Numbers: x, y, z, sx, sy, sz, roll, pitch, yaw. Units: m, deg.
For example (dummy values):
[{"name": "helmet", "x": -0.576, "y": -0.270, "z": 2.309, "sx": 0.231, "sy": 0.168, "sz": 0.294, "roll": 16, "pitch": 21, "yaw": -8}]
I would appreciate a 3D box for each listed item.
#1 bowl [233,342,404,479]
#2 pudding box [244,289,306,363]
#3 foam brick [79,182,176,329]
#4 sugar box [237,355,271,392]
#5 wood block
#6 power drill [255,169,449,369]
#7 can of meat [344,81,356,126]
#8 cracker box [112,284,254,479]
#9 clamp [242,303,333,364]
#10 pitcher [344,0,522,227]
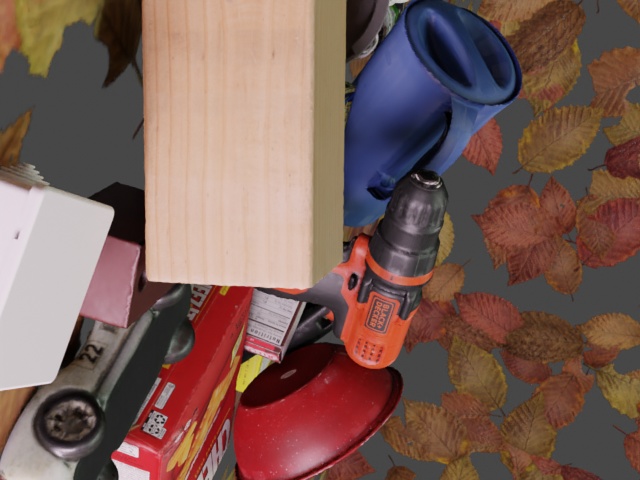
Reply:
[{"name": "bowl", "x": -0.014, "y": 0.132, "z": 0.874, "sx": 0.055, "sy": 0.162, "sz": 0.162, "roll": 59, "pitch": 28, "yaw": -14}, {"name": "pudding box", "x": -0.053, "y": 0.036, "z": 0.899, "sx": 0.039, "sy": 0.090, "sz": 0.113, "roll": 102, "pitch": 11, "yaw": -64}, {"name": "foam brick", "x": -0.113, "y": 0.007, "z": 0.603, "sx": 0.078, "sy": 0.051, "sz": 0.053, "roll": -50, "pitch": 157, "yaw": -66}, {"name": "sugar box", "x": -0.056, "y": 0.076, "z": 1.133, "sx": 0.176, "sy": 0.048, "sz": 0.093, "roll": -62, "pitch": 168, "yaw": -62}, {"name": "wood block", "x": -0.037, "y": -0.084, "z": 0.564, "sx": 0.090, "sy": 0.090, "sz": 0.206, "roll": -33, "pitch": 125, "yaw": -74}, {"name": "power drill", "x": -0.005, "y": 0.001, "z": 0.809, "sx": 0.057, "sy": 0.188, "sz": 0.185, "roll": -57, "pitch": 165, "yaw": -51}, {"name": "can of meat", "x": -0.007, "y": -0.108, "z": 0.993, "sx": 0.102, "sy": 0.057, "sz": 0.084, "roll": -42, "pitch": 149, "yaw": -73}, {"name": "cracker box", "x": -0.116, "y": 0.144, "z": 0.811, "sx": 0.214, "sy": 0.072, "sz": 0.164, "roll": 101, "pitch": 12, "yaw": -46}, {"name": "clamp", "x": -0.039, "y": 0.063, "z": 0.972, "sx": 0.039, "sy": 0.172, "sz": 0.120, "roll": 40, "pitch": 48, "yaw": -34}, {"name": "pitcher", "x": 0.077, "y": -0.109, "z": 1.056, "sx": 0.149, "sy": 0.145, "sz": 0.243, "roll": -31, "pitch": 168, "yaw": -44}]
